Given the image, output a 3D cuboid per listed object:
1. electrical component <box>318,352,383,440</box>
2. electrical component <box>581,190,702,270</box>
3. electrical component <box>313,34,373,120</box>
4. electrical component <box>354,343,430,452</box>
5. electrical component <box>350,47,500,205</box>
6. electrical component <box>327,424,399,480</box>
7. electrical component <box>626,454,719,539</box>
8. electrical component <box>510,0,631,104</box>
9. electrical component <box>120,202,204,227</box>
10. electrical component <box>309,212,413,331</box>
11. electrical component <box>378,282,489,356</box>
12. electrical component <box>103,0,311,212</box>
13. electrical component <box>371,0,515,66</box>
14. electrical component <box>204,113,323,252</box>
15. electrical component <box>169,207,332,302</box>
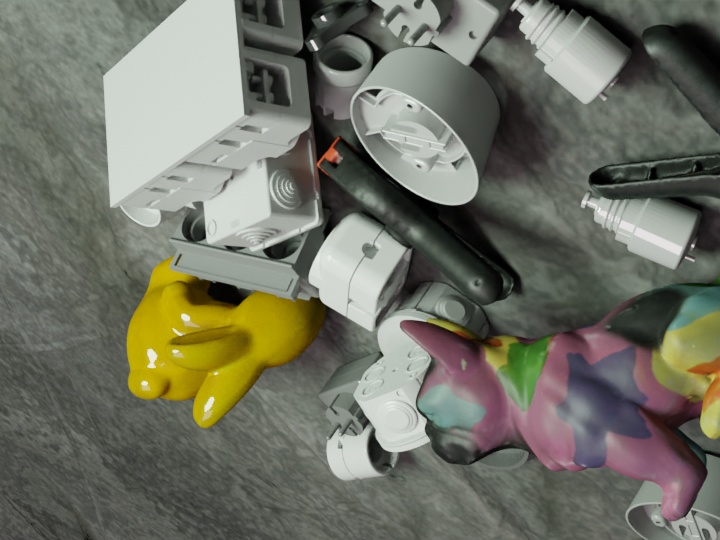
[{"bbox_3d":[-0.005,0.121,0.953,0.047,0.076,0.066,48,141,-14],"label":"electrical component"},{"bbox_3d":[0.179,-0.030,0.683,0.078,0.040,0.040,25,141,16],"label":"electrical component"},{"bbox_3d":[-0.013,-0.131,0.731,0.040,0.040,0.046,27,146,13],"label":"electrical component"},{"bbox_3d":[0.039,0.094,0.804,0.080,0.080,0.051,-16,113,46],"label":"electrical component"},{"bbox_3d":[0.042,-0.094,0.701,0.099,0.064,0.099,20,151,12],"label":"electrical component"},{"bbox_3d":[0.004,0.170,1.017,0.047,0.055,0.055,-12,121,40],"label":"electrical component"},{"bbox_3d":[0.260,0.188,0.826,0.099,0.064,0.099,21,140,19],"label":"electrical component"},{"bbox_3d":[0.121,-0.131,0.624,0.078,0.040,0.040,39,142,-2],"label":"electrical component"},{"bbox_3d":[-0.141,-0.071,0.862,0.079,0.077,0.044,16,138,25],"label":"electrical component"},{"bbox_3d":[0.000,0.000,0.828,0.059,0.053,0.095,30,159,10],"label":"electrical component"},{"bbox_3d":[0.059,0.053,0.855,0.080,0.051,0.080,21,140,19],"label":"electrical component"},{"bbox_3d":[-0.109,-0.119,0.755,0.186,0.060,0.105,-23,68,48],"label":"electrical component"},{"bbox_3d":[0.039,-0.157,0.633,0.083,0.075,0.047,35,142,3],"label":"electrical component"},{"bbox_3d":[-0.077,-0.067,0.801,0.100,0.048,0.099,-20,72,47],"label":"electrical component"},{"bbox_3d":[-0.085,-0.018,0.882,0.121,0.078,0.063,12,158,29],"label":"electrical component"}]
